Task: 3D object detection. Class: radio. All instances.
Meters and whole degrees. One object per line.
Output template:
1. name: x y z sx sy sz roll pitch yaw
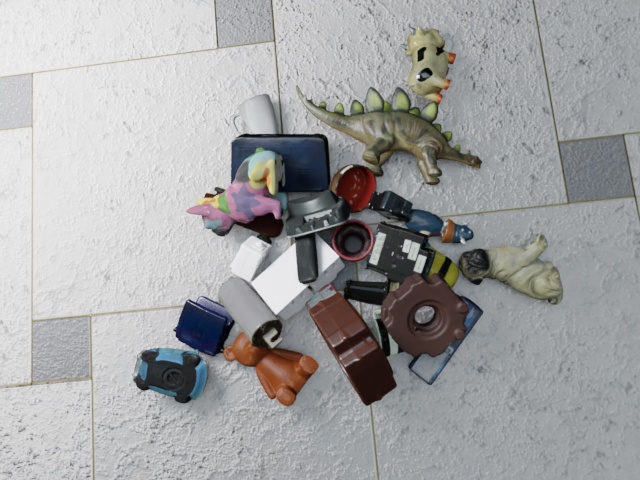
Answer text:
1. radio: -0.092 -0.181 1.256 0.230 0.073 0.131 0 108 4

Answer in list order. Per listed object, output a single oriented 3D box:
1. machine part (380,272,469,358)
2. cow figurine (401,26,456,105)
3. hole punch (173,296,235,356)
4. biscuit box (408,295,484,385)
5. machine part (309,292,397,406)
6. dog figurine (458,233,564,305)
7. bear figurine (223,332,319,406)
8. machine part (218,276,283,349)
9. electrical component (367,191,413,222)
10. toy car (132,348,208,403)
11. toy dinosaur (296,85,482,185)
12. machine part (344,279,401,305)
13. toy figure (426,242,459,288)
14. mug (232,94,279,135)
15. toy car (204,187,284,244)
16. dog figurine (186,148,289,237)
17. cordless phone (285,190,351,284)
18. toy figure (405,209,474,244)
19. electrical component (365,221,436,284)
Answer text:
1. machine part: 0.217 0.157 1.109 0.179 0.056 0.179 -1 104 -4
2. cow figurine: 0.252 -0.425 1.274 0.127 0.085 0.195 19 61 -5
3. hole punch: -0.266 0.197 1.227 0.142 0.092 0.115 24 87 5
4. biscuit box: 0.277 0.219 1.186 0.059 0.062 0.202 37 85 10
5. machine part: 0.069 0.223 1.118 0.087 0.201 0.201 -32 34 -5
6. dog figurine: 0.420 0.083 1.189 0.191 0.121 0.172 -21 76 16
7. bear figurine: -0.114 0.263 1.183 0.196 0.132 0.120 40 72 4
8. machine part: -0.157 0.158 1.190 0.079 0.079 0.243 -44 49 -3
9. electrical component: 0.167 -0.076 1.208 0.075 0.119 0.047 25 83 -22
10. toy car: -0.330 0.292 1.206 0.162 0.103 0.109 12 92 -4
11. toy dinosaur: 0.158 -0.251 1.259 0.472 0.105 0.198 14 74 -2
12. machine part: 0.123 0.118 1.230 0.139 0.039 0.084 2 89 3
13. toy figure: 0.232 0.042 1.211 0.089 0.082 0.180 -43 77 -1
14. mug: -0.152 -0.283 1.300 0.110 0.081 0.107 -25 90 -1
15. toy car: -0.183 -0.059 1.278 0.202 0.053 0.089 19 93 4
16. dog figurine: -0.187 -0.103 1.195 0.219 0.108 0.191 -4 113 7
17. cordless phone: -0.002 -0.004 1.166 0.147 0.088 0.184 -14 67 20
18. toy figure: 0.274 -0.029 1.231 0.155 0.058 0.064 19 89 3
19. electrical component: 0.176 0.032 1.154 0.134 0.058 0.114 21 104 17
